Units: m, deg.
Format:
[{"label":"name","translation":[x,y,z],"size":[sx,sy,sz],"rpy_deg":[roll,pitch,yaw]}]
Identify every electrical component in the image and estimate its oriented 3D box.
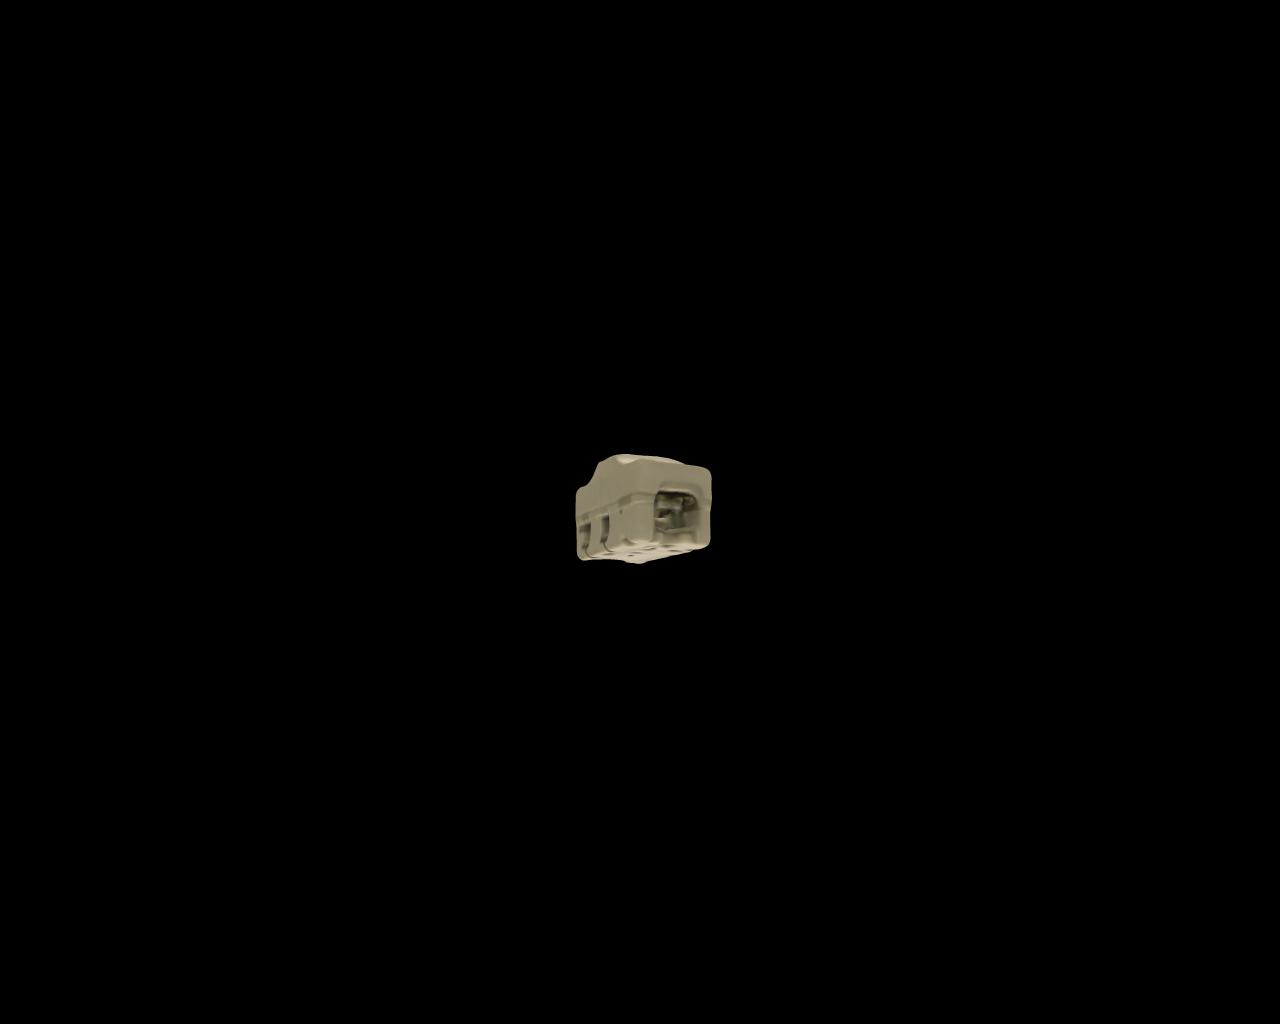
[{"label":"electrical component","translation":[0.001,-0.003,0.650],"size":[0.050,0.056,0.089],"rpy_deg":[6,-13,-27]}]
